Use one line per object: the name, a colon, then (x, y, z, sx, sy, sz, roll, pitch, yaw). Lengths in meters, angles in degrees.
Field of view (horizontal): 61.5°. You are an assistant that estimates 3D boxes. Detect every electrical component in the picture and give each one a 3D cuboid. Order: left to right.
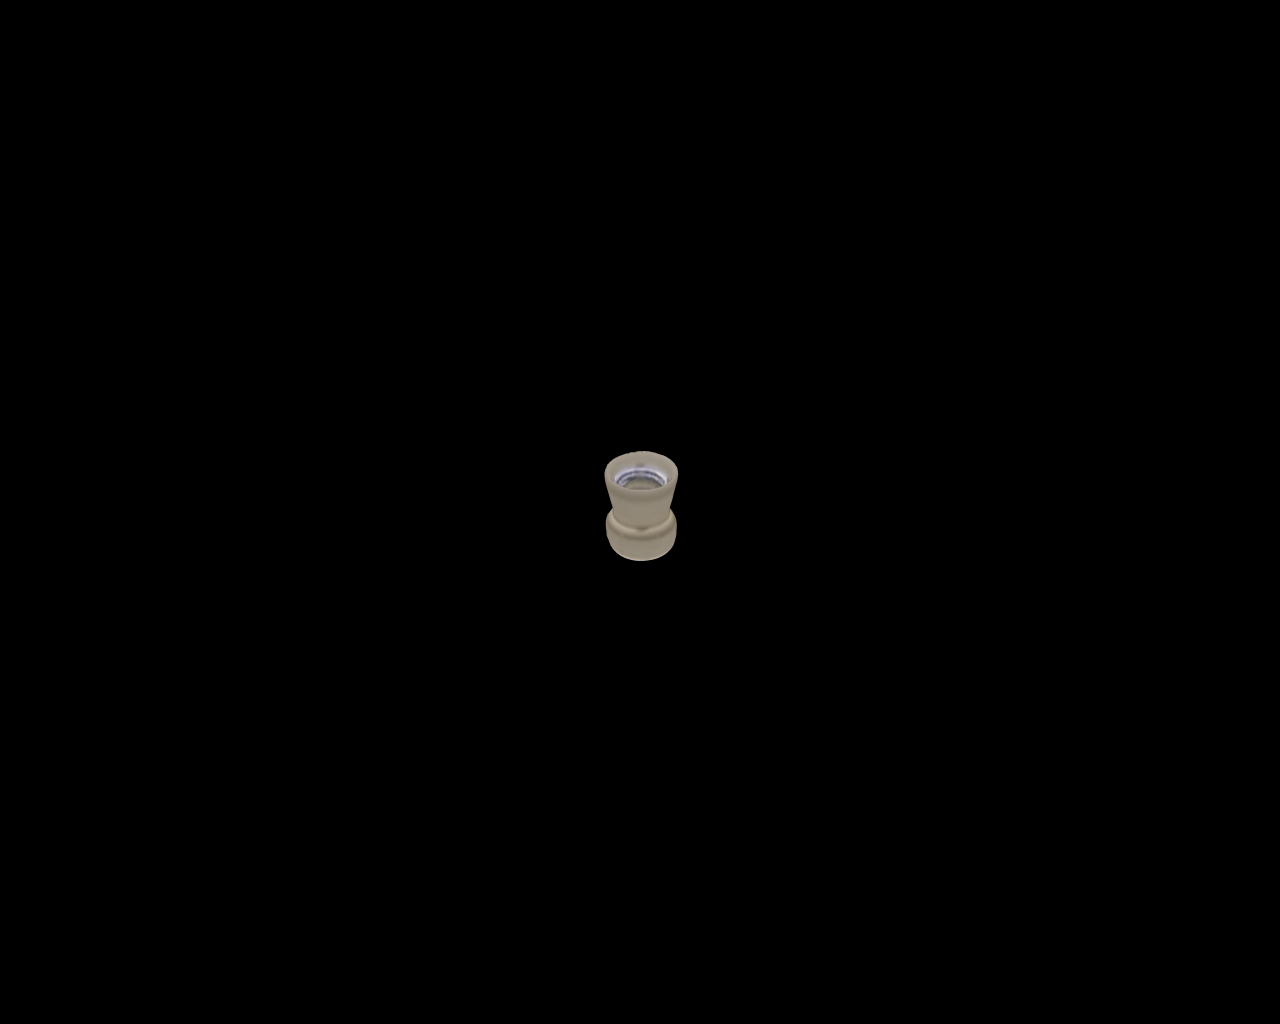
electrical component: (0.001, -0.003, 0.650, 0.045, 0.055, 0.045, 0, 35, 0)
